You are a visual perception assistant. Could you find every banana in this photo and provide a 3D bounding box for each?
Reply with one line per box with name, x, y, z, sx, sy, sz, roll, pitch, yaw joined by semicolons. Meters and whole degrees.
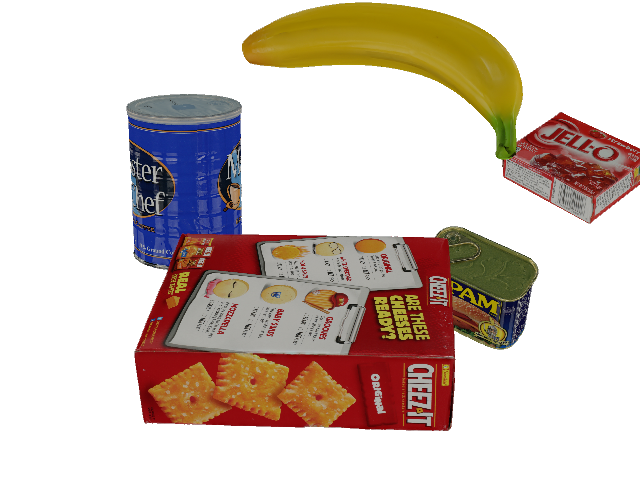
banana;0.043;-0.109;0.626;0.198;0.069;0.037;24;-29;33

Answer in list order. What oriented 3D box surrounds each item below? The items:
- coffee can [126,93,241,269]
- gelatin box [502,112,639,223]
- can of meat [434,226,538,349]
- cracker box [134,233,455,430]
coffee can;-0.122;-0.055;0.975;0.103;0.140;0.103;1;19;0
gelatin box;0.198;-0.059;0.833;0.073;0.030;0.089;-33;48;-28
can of meat;0.147;0.047;1.000;0.102;0.084;0.057;26;55;23
cracker box;-0.012;0.064;0.781;0.214;0.072;0.164;1;30;5
